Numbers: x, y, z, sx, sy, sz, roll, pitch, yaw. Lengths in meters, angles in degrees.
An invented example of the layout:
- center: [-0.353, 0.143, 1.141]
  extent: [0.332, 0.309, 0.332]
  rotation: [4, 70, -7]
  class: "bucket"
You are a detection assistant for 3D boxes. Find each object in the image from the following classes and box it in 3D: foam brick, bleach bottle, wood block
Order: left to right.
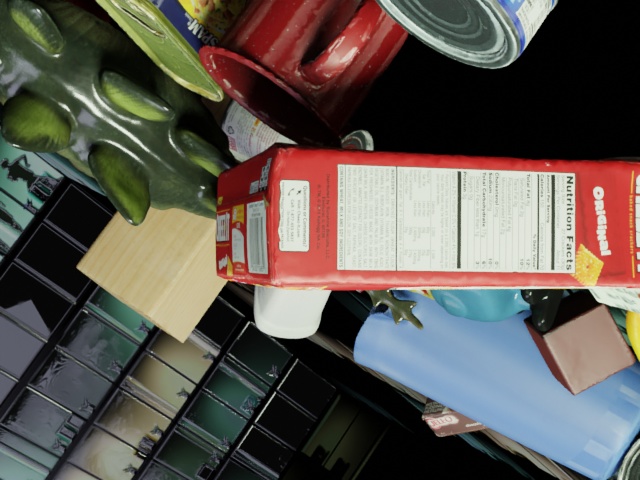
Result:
- center: [-0.110, -0.024, 0.957]
  extent: [0.090, 0.206, 0.090]
  rotation: [31, 170, 23]
  class: "wood block"
- center: [-0.006, 0.001, 0.958]
  extent: [0.068, 0.102, 0.251]
  rotation: [6, 155, -11]
  class: "bleach bottle"
- center: [0.192, 0.075, 0.797]
  extent: [0.051, 0.053, 0.078]
  rotation: [62, -177, -3]
  class: "foam brick"

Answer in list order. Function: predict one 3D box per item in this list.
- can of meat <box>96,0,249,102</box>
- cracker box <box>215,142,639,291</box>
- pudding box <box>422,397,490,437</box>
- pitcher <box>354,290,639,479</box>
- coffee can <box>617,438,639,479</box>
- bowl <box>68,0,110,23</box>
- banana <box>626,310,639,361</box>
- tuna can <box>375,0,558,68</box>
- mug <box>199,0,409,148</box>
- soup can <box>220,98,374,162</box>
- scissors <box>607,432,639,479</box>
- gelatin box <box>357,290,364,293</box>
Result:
- center: [-0.070, -0.144, 0.608]
  extent: [0.058, 0.084, 0.102]
  rotation: [28, 169, 37]
  class: "can of meat"
- center: [0.061, -0.009, 0.574]
  extent: [0.213, 0.072, 0.164]
  rotation: [1, 179, -14]
  class: "cracker box"
- center: [0.163, 0.142, 1.055]
  extent: [0.114, 0.090, 0.039]
  rotation: [-16, 125, 34]
  class: "pudding box"
- center: [0.164, 0.103, 0.928]
  extent: [0.243, 0.149, 0.145]
  rotation: [29, 137, 17]
  class: "pitcher"
- center: [0.317, 0.207, 0.845]
  extent: [0.140, 0.103, 0.103]
  rotation: [20, -178, -41]
  class: "coffee can"
- center: [-0.235, -0.214, 0.907]
  extent: [0.162, 0.055, 0.162]
  rotation: [34, 170, 6]
  class: "bowl"
- center: [0.283, 0.103, 0.777]
  extent: [0.197, 0.037, 0.070]
  rotation: [35, 149, -13]
  class: "banana"
- center: [0.059, -0.114, 0.467]
  extent: [0.086, 0.033, 0.086]
  rotation: [34, 171, 6]
  class: "tuna can"
- center: [-0.001, -0.105, 0.568]
  extent: [0.093, 0.081, 0.117]
  rotation: [37, 170, -15]
  class: "mug"
- center: [-0.019, -0.074, 0.823]
  extent: [0.102, 0.068, 0.068]
  rotation: [31, 170, 26]
  class: "soup can"
- center: [0.268, 0.203, 0.903]
  extent: [0.096, 0.201, 0.016]
  rotation: [-4, 124, 39]
  class: "scissors"
- center: [0.051, 0.008, 0.971]
  extent: [0.030, 0.073, 0.089]
  rotation: [34, 170, 0]
  class: "gelatin box"
